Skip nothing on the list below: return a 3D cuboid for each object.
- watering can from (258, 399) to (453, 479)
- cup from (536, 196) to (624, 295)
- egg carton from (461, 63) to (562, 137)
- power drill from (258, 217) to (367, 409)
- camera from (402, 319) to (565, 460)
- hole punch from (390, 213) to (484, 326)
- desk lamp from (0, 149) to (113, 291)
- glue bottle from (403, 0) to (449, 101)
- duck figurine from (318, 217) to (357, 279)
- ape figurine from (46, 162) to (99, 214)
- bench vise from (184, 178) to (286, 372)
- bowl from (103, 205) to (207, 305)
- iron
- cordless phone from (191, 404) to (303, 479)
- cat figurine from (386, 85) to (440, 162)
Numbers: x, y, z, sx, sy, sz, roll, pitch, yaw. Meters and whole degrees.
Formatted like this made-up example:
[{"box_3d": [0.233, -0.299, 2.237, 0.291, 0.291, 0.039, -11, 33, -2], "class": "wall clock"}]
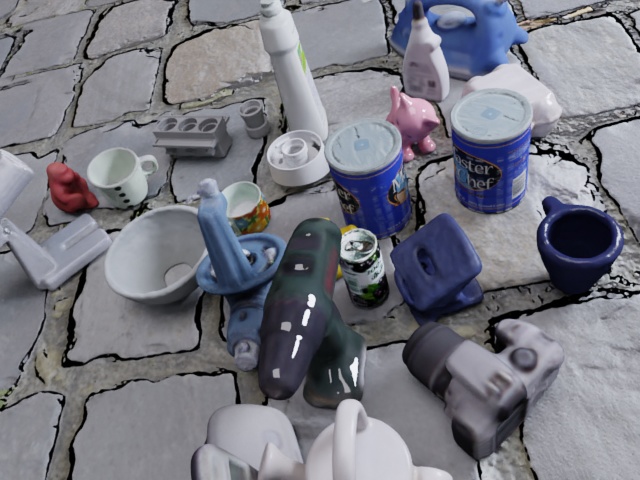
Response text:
[{"box_3d": [0.030, 0.218, 0.529, 0.173, 0.194, 0.100, -19, 49, 1], "class": "watering can"}, {"box_3d": [0.297, 0.011, 0.685, 0.091, 0.095, 0.117, -21, 49, -1], "class": "cup"}, {"box_3d": [0.290, -0.208, 0.883, 0.107, 0.069, 0.150, -26, 49, -5], "class": "egg carton"}, {"box_3d": [-0.004, 0.100, 0.625, 0.075, 0.209, 0.229, -4, 51, 14], "class": "power drill"}, {"box_3d": [0.167, 0.134, 0.620, 0.143, 0.101, 0.136, -40, 52, -17], "class": "camera"}, {"box_3d": [0.142, 0.037, 0.712, 0.101, 0.091, 0.108, -21, 49, -1], "class": "hole punch"}, {"box_3d": [-0.461, -0.019, 0.852, 0.203, 0.214, 0.117, -42, 52, -18], "class": "desk lamp"}, {"box_3d": [0.168, -0.307, 0.931, 0.077, 0.173, 0.037, 21, 60, 30], "class": "glue bottle"}, {"box_3d": [0.007, 0.003, 0.782, 0.104, 0.086, 0.077, -29, 50, -8], "class": "duck figurine"}, {"box_3d": [-0.435, -0.095, 0.986, 0.076, 0.092, 0.078, -9, 50, 10], "class": "ape figurine"}, {"box_3d": [-0.088, 0.042, 0.690, 0.121, 0.220, 0.207, -27, 49, -6], "class": "bench vise"}, {"box_3d": [-0.220, 0.033, 0.831, 0.167, 0.075, 0.167, -8, 50, 10], "class": "bowl"}, {"box_3d": [0.222, -0.380, 0.995, 0.257, 0.142, 0.119, 23, 61, 30], "class": "iron"}, {"box_3d": [-0.078, 0.217, 0.567, 0.094, 0.185, 0.147, -22, 49, -1], "class": "cordless phone"}, {"box_3d": [0.137, -0.188, 0.879, 0.067, 0.118, 0.127, -22, 49, -1], "class": "cat figurine"}]
